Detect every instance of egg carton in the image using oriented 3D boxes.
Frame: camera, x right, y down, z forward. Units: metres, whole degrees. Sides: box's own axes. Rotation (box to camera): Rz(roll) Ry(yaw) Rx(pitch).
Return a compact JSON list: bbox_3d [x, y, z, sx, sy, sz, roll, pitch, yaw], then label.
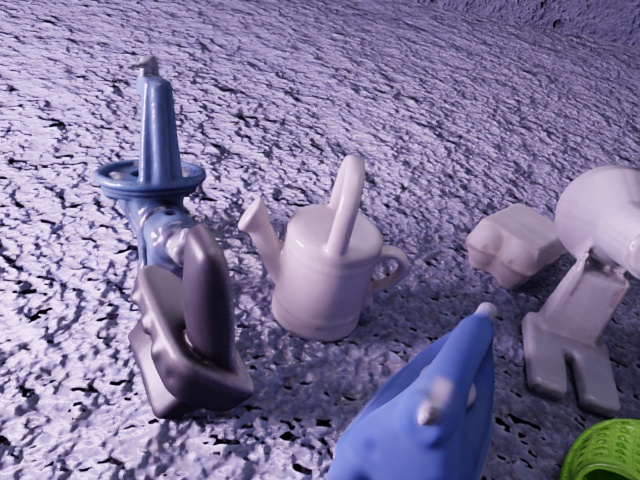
[{"bbox_3d":[0.276,0.006,0.795,0.151,0.069,0.107,-22,48,-41],"label":"egg carton"}]

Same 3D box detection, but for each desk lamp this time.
[{"bbox_3d":[0.313,0.042,0.628,0.118,0.213,0.203,17,34,5],"label":"desk lamp"}]

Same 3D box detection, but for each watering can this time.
[{"bbox_3d":[0.005,0.003,0.591,0.173,0.194,0.100,-1,37,-20],"label":"watering can"}]

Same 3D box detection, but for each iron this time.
[{"bbox_3d":[0.113,0.125,0.502,0.118,0.141,0.259,26,36,18],"label":"iron"}]

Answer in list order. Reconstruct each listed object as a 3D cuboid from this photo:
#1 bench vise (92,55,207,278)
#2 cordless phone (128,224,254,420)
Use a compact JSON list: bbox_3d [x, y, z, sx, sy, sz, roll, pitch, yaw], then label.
[{"bbox_3d":[-0.160,-0.068,0.611,0.206,0.220,0.122,37,40,30],"label":"bench vise"},{"bbox_3d":[-0.109,0.048,0.494,0.094,0.185,0.147,-12,42,-32],"label":"cordless phone"}]
